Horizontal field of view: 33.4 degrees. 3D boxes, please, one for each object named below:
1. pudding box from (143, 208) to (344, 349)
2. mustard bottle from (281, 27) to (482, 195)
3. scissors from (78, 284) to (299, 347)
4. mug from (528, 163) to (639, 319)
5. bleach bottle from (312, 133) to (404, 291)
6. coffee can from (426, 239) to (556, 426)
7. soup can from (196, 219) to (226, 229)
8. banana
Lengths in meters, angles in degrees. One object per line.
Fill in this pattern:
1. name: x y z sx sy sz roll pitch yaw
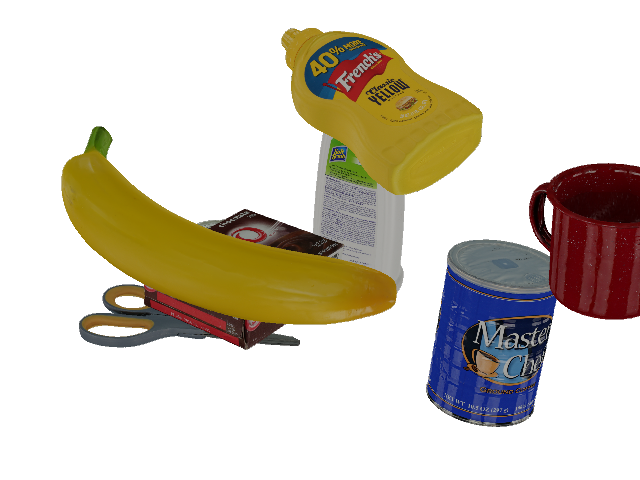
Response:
1. pudding box: -0.051 0.023 0.728 0.090 0.039 0.113 21 30 29
2. mustard bottle: 0.033 -0.118 0.858 0.096 0.058 0.192 -34 55 -21
3. scissors: -0.124 0.072 1.008 0.201 0.016 0.096 -1 33 -8
4. mug: 0.196 -0.002 0.758 0.093 0.081 0.117 -27 38 -35
5. bleach bottle: 0.047 -0.063 1.095 0.103 0.251 0.068 15 34 15
6. coffee can: 0.157 0.083 0.974 0.103 0.140 0.103 6 23 -3
7. soup can: -0.113 0.033 1.229 0.068 0.102 0.068 0 19 0
8. banana: -0.060 -0.001 0.519 0.198 0.069 0.037 29 -29 22
